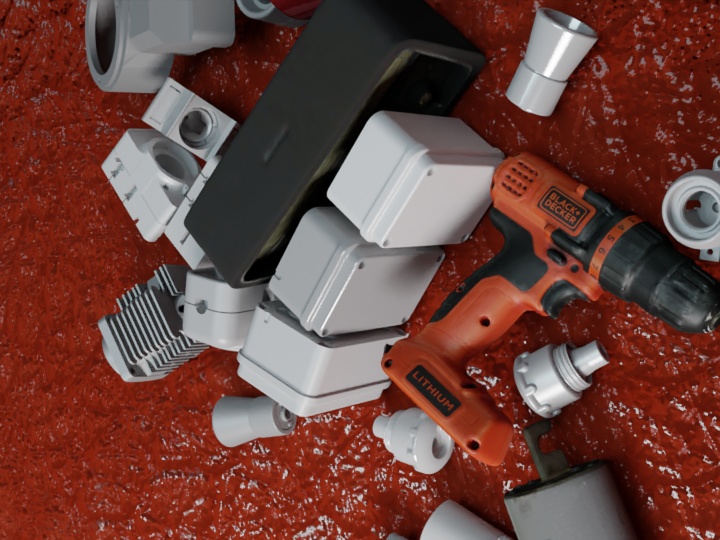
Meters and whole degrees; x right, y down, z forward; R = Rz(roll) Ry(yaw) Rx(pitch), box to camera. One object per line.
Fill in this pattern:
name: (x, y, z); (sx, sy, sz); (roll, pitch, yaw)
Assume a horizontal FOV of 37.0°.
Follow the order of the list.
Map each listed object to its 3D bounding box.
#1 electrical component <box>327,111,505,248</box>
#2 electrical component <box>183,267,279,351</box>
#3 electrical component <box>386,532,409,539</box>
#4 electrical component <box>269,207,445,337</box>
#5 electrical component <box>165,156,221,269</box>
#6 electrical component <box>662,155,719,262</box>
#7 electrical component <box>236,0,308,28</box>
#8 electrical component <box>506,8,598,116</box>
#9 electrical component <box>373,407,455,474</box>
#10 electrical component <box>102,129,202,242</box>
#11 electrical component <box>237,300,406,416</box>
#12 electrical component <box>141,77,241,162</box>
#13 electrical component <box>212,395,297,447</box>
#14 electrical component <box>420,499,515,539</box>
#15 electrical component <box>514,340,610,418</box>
electrical component: (0.044, -0.061, 0.750); (0.057, 0.113, 0.078); (46, 119, 27)
electrical component: (-0.096, 0.030, 0.873); (0.054, 0.095, 0.059); (14, 103, 34)
electrical component: (0.042, 0.243, 0.827); (0.055, 0.048, 0.066); (15, 104, 42)
electrical component: (0.000, 0.000, 0.789); (0.057, 0.113, 0.078); (43, 118, 28)
electrical component: (-0.114, -0.044, 0.906); (0.055, 0.050, 0.089); (49, 120, 22)
electrical component: (0.216, -0.038, 0.662); (0.048, 0.055, 0.066); (10, 101, 35)
electrical component: (-0.066, -0.222, 0.854); (0.055, 0.047, 0.055); (5, 98, 36)
electrical component: (0.126, -0.138, 0.727); (0.044, 0.044, 0.065); (39, 121, 27)
electrical component: (0.038, 0.125, 0.818); (0.062, 0.048, 0.048); (10, 101, 42)
electrical component: (-0.177, -0.078, 0.949); (0.055, 0.050, 0.089); (-45, 69, 31)
electrical component: (-0.029, 0.063, 0.817); (0.078, 0.113, 0.057); (29, 109, 30)
electrical component: (-0.143, -0.125, 0.905); (0.042, 0.081, 0.064); (-57, 33, 1)
electrical component: (-0.087, 0.125, 0.912); (0.065, 0.044, 0.044); (-12, 88, 32)
electrical component: (0.089, 0.208, 0.789); (0.081, 0.043, 0.043); (28, 111, 31)
electrical component: (0.140, 0.069, 0.737); (0.062, 0.048, 0.048); (-32, 76, 25)
